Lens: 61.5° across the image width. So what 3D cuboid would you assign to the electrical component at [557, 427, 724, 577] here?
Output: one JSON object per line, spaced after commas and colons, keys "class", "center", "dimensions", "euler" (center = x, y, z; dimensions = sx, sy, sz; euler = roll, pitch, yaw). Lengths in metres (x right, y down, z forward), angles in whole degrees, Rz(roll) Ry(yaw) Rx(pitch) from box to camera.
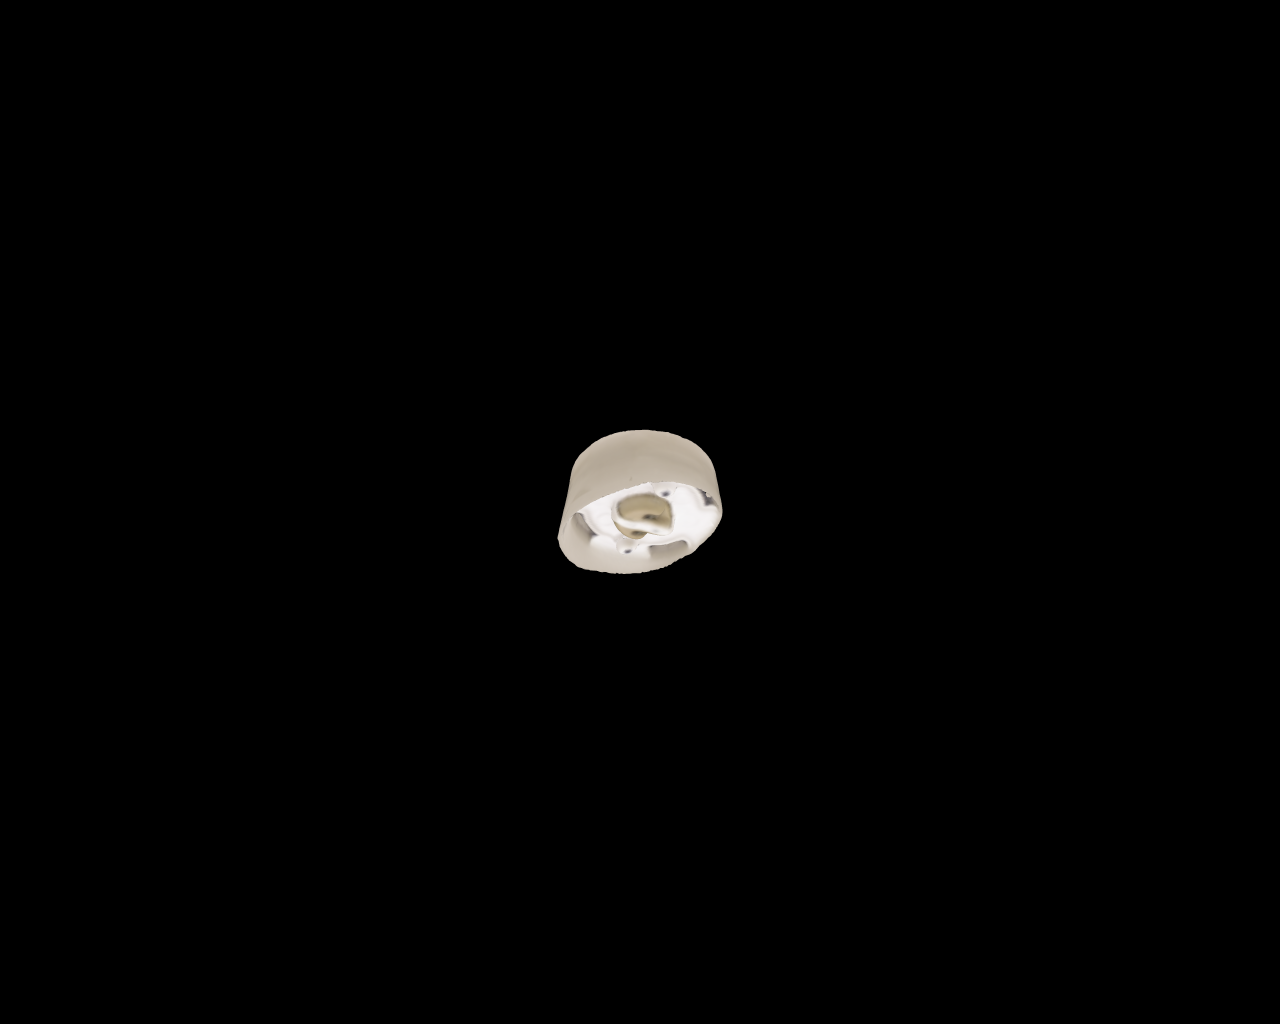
{"class": "electrical component", "center": [0.001, -0.003, 0.650], "dimensions": [0.099, 0.064, 0.099], "euler": [0, -39, 0]}
